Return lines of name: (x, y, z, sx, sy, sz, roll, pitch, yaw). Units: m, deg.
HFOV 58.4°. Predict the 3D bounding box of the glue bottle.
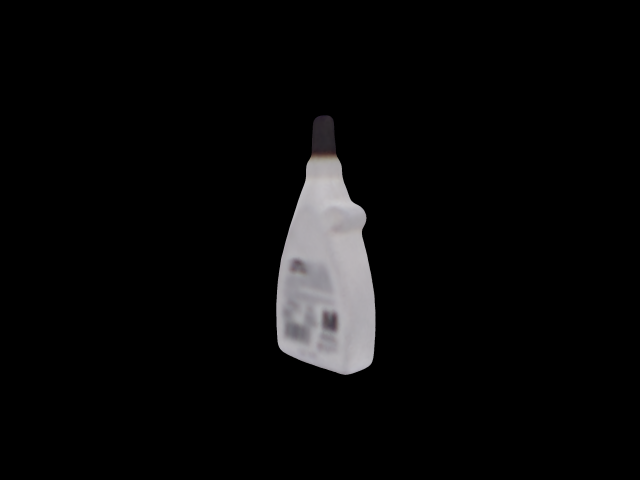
glue bottle: (0.004, 0.001, 0.400, 0.077, 0.173, 0.037, 10, 15, 42)
